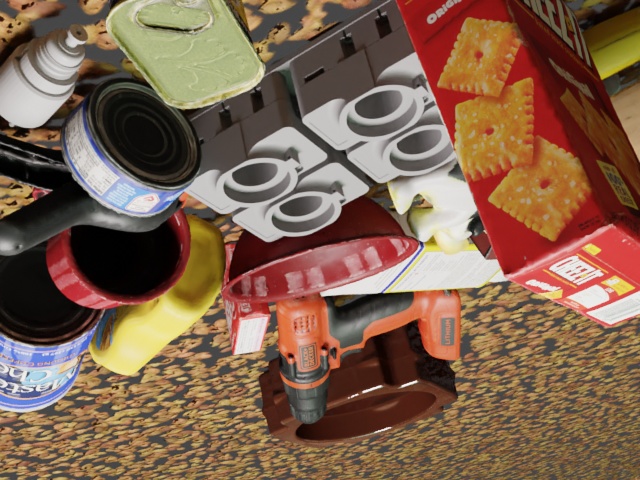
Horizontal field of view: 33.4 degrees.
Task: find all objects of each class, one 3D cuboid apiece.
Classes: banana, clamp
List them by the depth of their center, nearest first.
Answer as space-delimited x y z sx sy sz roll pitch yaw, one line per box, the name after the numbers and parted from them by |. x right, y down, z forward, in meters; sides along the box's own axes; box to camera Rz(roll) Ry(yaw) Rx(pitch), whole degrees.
-0.163 -0.040 0.691 0.171 0.120 0.039 -7 139 -49 | clamp
0.219 -0.136 0.749 0.198 0.037 0.069 -25 163 17 | banana

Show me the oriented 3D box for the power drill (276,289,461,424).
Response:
0.049 0.106 1.090 0.187 0.057 0.184 -14 133 -10 | power drill

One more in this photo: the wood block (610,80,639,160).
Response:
0.252 -0.073 0.758 0.206 0.090 0.090 -30 175 28 | wood block

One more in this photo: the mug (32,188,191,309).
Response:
-0.160 -0.002 0.772 0.117 0.093 0.082 39 155 -15 | mug

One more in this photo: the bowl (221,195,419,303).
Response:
-0.006 0.001 0.849 0.162 0.055 0.162 -14 167 -3 | bowl

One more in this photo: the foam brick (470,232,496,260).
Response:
0.174 -0.019 0.941 0.078 0.053 0.051 -2 132 -27 | foam brick

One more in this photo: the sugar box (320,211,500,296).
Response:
0.091 0.011 0.986 0.176 0.048 0.093 1 150 -25 | sugar box

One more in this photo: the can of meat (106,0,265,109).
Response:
-0.073 -0.130 0.544 0.057 0.084 0.102 -18 156 9 | can of meat

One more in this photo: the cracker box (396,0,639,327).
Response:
0.135 -0.067 0.637 0.072 0.214 0.164 -29 152 25 | cracker box

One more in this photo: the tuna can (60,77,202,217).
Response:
-0.117 -0.059 0.671 0.085 0.086 0.034 9 145 -42 | tuna can

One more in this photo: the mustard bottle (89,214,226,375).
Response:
-0.149 0.061 0.900 0.058 0.096 0.192 27 140 -21 | mustard bottle

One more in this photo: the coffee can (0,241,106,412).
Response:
-0.232 0.066 0.855 0.102 0.103 0.140 -3 153 -24 | coffee can

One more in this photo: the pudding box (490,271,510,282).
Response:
0.221 0.005 1.053 0.113 0.039 0.090 -3 153 -28 | pudding box

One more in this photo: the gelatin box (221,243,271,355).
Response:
-0.069 0.053 0.951 0.030 0.073 0.089 -8 155 -12 | gelatin box
